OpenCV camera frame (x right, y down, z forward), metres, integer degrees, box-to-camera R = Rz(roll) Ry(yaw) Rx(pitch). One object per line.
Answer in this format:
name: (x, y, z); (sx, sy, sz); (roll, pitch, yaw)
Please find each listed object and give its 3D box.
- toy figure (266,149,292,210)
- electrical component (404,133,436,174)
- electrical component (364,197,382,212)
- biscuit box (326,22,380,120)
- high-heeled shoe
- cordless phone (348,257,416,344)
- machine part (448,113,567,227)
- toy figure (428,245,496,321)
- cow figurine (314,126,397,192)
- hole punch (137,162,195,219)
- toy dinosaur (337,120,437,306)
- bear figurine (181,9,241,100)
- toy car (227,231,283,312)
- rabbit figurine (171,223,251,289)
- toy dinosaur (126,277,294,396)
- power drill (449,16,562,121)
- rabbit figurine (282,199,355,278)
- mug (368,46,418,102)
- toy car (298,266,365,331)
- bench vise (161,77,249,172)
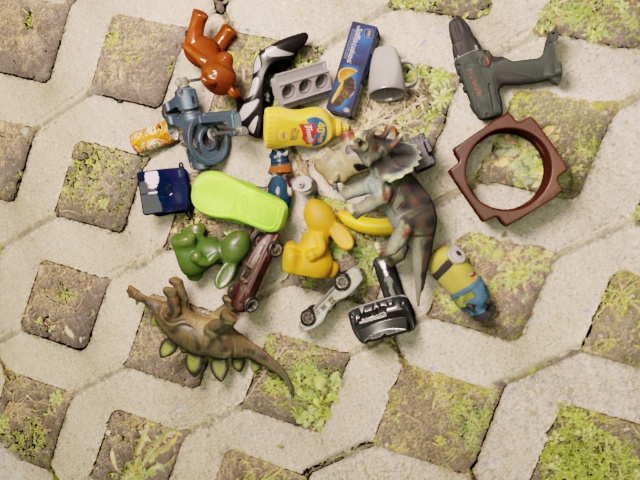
toy figure: (-0.096, -0.142, 1.254); (0.064, 0.058, 0.154); (1, 89, -4)
electrical component: (0.216, -0.187, 1.154); (0.048, 0.119, 0.074); (-23, 91, 11)
electrical component: (0.147, -0.108, 1.195); (0.102, 0.045, 0.078); (-21, 132, -1)
biscuit box: (0.075, -0.377, 1.203); (0.063, 0.059, 0.202); (18, 96, 10)
high-heeled shoe: (-0.101, -0.351, 1.233); (0.249, 0.086, 0.145); (-33, 87, 17)
cordless phone: (0.128, 0.133, 1.221); (0.147, 0.088, 0.184); (-18, 78, 13)
machine part: (0.392, -0.147, 1.137); (0.201, 0.087, 0.201); (-34, 86, 10)
toy figure: (0.307, 0.094, 1.170); (0.089, 0.082, 0.180); (-31, 89, 10)
cow figurine: (0.083, -0.180, 1.204); (0.195, 0.085, 0.127); (-7, 90, 8)
hole punch: (-0.376, -0.116, 1.301); (0.116, 0.092, 0.142); (-10, 87, 9)
toy dinosaur: (0.173, -0.064, 1.128); (0.192, 0.131, 0.404); (-32, 109, 11)
bear figurine: (-0.235, -0.412, 1.208); (0.132, 0.120, 0.196); (-57, 45, 19)
toy car: (-0.152, 0.068, 1.222); (0.089, 0.053, 0.202); (30, 98, 50)
rabbit figurine: (-0.244, 0.035, 1.265); (0.170, 0.121, 0.159); (-10, 96, 7)
toy dinosaur: (-0.257, 0.228, 1.280); (0.472, 0.105, 0.198); (24, 112, 3)
power drill: (0.390, -0.379, 1.128); (0.207, 0.086, 0.232); (-10, 92, 8)
rabbit figurine: (-0.002, -0.004, 1.210); (0.162, 0.122, 0.173); (9, 94, 7)
mug: (0.157, -0.369, 1.178); (0.110, 0.080, 0.107); (-6, 83, 17)
toy car: (0.025, 0.138, 1.234); (0.056, 0.073, 0.201); (44, 100, 7)
bench vise: (-0.255, -0.267, 1.231); (0.241, 0.129, 0.223); (7, 104, 40)
